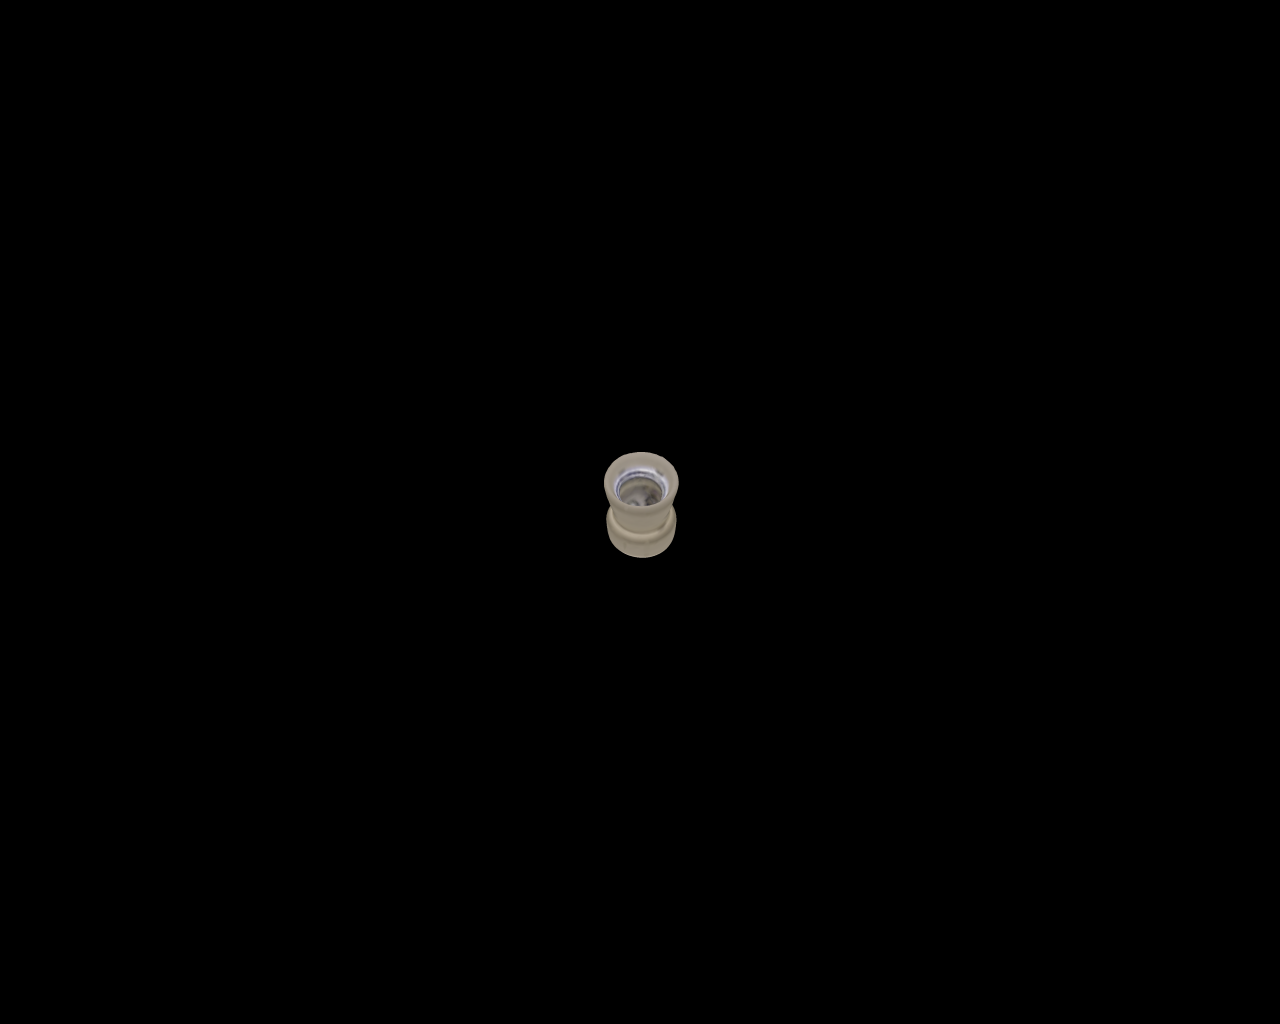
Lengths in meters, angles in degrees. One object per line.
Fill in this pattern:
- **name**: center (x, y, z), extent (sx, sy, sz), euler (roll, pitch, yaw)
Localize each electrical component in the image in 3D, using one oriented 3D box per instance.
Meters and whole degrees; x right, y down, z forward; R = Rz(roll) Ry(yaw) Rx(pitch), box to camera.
- **electrical component**: center (0.001, -0.003, 0.650), extent (0.045, 0.045, 0.055), euler (0, -38, 0)
